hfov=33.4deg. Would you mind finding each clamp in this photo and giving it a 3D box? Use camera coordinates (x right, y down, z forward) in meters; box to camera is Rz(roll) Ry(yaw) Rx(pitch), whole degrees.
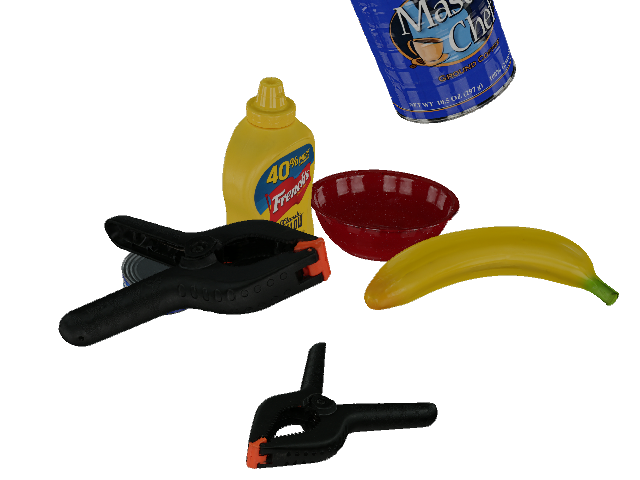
[{"bbox_3d":[0.009,0.178,1.072,0.165,0.036,0.209,21,29,26],"label":"clamp"},{"bbox_3d":[-0.083,0.025,0.683,0.172,0.039,0.120,-1,43,20],"label":"clamp"}]

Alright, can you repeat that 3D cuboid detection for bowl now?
[{"bbox_3d":[0.064,-0.022,1.136,0.162,0.055,0.162,3,25,-1],"label":"bowl"}]

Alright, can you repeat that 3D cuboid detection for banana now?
[{"bbox_3d":[0.122,0.018,0.788,0.197,0.037,0.070,-2,36,-14],"label":"banana"}]

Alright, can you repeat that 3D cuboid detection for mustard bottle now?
[{"bbox_3d":[-0.043,-0.049,0.917,0.058,0.192,0.096,26,40,32],"label":"mustard bottle"}]

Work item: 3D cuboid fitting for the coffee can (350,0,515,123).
[{"bbox_3d":[0.081,-0.176,0.818,0.103,0.140,0.103,-18,34,13],"label":"coffee can"}]

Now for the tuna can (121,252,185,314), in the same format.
[{"bbox_3d":[-0.166,0.040,1.129,0.086,0.034,0.086,3,36,-2],"label":"tuna can"}]
